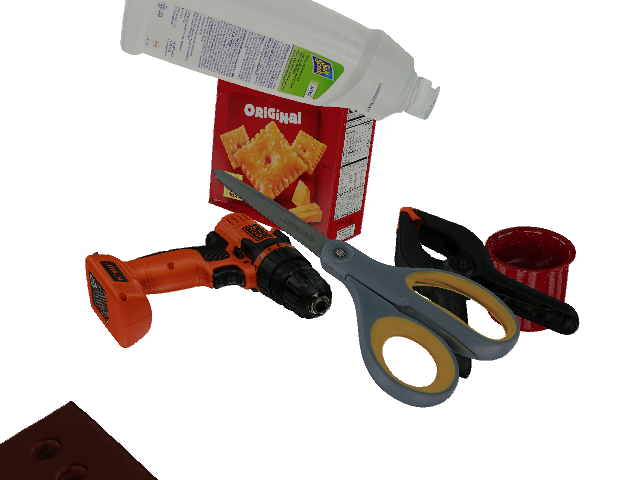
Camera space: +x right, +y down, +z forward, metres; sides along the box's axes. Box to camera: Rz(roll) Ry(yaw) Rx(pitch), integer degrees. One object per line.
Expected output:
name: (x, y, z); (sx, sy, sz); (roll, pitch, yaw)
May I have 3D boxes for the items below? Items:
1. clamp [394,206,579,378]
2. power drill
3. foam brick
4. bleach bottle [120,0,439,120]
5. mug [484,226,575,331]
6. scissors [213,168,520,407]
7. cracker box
clamp: (0.123, 0.033, 0.853); (0.120, 0.039, 0.171); (-7, 46, -25)
power drill: (-0.103, 0.039, 0.958); (0.187, 0.057, 0.185); (-13, 26, -26)
foam brick: (-0.109, 0.123, 0.484); (0.052, 0.051, 0.078); (-31, 45, -32)
bleach bottle: (-0.029, -0.151, 0.848); (0.250, 0.068, 0.103); (22, -30, -4)
mug: (0.216, 0.037, 1.135); (0.093, 0.081, 0.117); (-6, 30, -7)
scissors: (0.009, 0.026, 0.586); (0.202, 0.096, 0.016); (23, -40, 12)
cracker box: (-0.030, -0.118, 1.099); (0.164, 0.214, 0.071); (22, 28, 30)
